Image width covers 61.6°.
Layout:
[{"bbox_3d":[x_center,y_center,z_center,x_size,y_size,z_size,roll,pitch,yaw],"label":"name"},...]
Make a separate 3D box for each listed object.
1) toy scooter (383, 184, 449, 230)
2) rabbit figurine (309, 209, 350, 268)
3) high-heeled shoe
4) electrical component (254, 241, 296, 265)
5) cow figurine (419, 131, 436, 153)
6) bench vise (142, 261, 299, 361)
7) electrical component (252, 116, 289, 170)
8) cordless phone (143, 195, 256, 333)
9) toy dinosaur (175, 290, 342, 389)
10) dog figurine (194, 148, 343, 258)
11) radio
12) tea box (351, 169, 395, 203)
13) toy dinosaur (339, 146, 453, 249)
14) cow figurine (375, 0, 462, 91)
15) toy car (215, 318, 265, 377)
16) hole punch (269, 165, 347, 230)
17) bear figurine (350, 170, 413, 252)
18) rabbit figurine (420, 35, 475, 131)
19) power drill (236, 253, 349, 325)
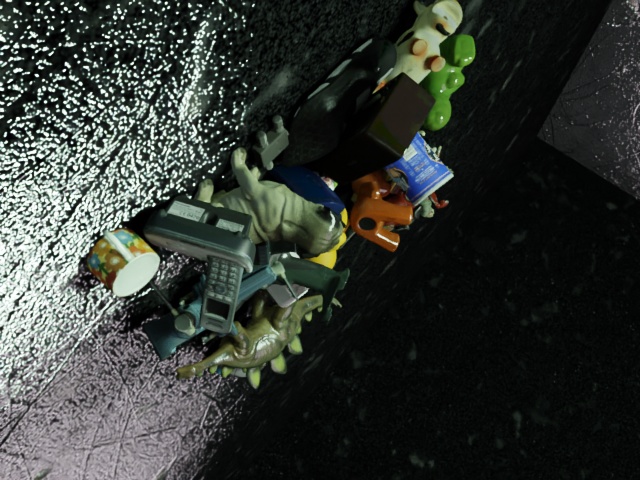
[{"bbox_3d":[0.209,-0.088,1.219,0.184,0.135,0.075,-52,161,13],"label":"toy scooter"},{"bbox_3d":[-0.002,-0.003,1.125,0.162,0.122,0.173,-64,159,-54],"label":"rabbit figurine"},{"bbox_3d":[0.026,-0.226,0.876,0.249,0.086,0.145,-40,-162,23],"label":"high-heeled shoe"},{"bbox_3d":[-0.099,0.003,0.862,0.075,0.119,0.047,-93,-179,-45],"label":"electrical component"},{"bbox_3d":[0.246,-0.214,1.316,0.167,0.068,0.098,-86,-170,-72],"label":"cow figurine"},{"bbox_3d":[-0.166,0.100,0.888,0.241,0.129,0.223,-30,166,-9],"label":"bench vise"},{"bbox_3d":[-0.074,-0.145,0.819,0.063,0.021,0.094,-46,161,-17],"label":"electrical component"},{"bbox_3d":[-0.168,0.044,0.740,0.089,0.147,0.184,-76,-178,-57],"label":"cordless phone"},{"bbox_3d":[-0.107,0.194,1.170,0.471,0.105,0.198,-26,127,-38],"label":"toy dinosaur"},{"bbox_3d":[-0.083,-0.015,0.779,0.172,0.191,0.121,-51,162,5],"label":"dog figurine"},{"bbox_3d":[0.082,-0.175,0.881,0.131,0.073,0.230,-58,-164,-16],"label":"radio"},{"bbox_3d":[0.148,-0.154,1.272,0.098,0.068,0.169,-36,158,-39],"label":"tea box"},{"bbox_3d":[0.216,-0.119,1.449,0.405,0.131,0.192,-34,144,-32],"label":"toy dinosaur"},{"bbox_3d":[0.164,-0.325,0.920,0.195,0.085,0.127,-46,-151,27],"label":"cow figurine"},{"bbox_3d":[-0.174,0.263,1.257,0.161,0.103,0.109,-33,154,-48],"label":"toy car"},{"bbox_3d":[-0.025,-0.074,0.915,0.116,0.142,0.092,-25,147,-31],"label":"hole punch"},{"bbox_3d":[0.124,-0.088,1.162,0.196,0.132,0.120,-77,-173,-49],"label":"bear figurine"},{"bbox_3d":[0.214,-0.292,1.037,0.159,0.121,0.170,-6,103,-90],"label":"rabbit figurine"},{"bbox_3d":[-0.063,0.081,1.003,0.232,0.207,0.086,-64,172,0],"label":"power drill"}]
